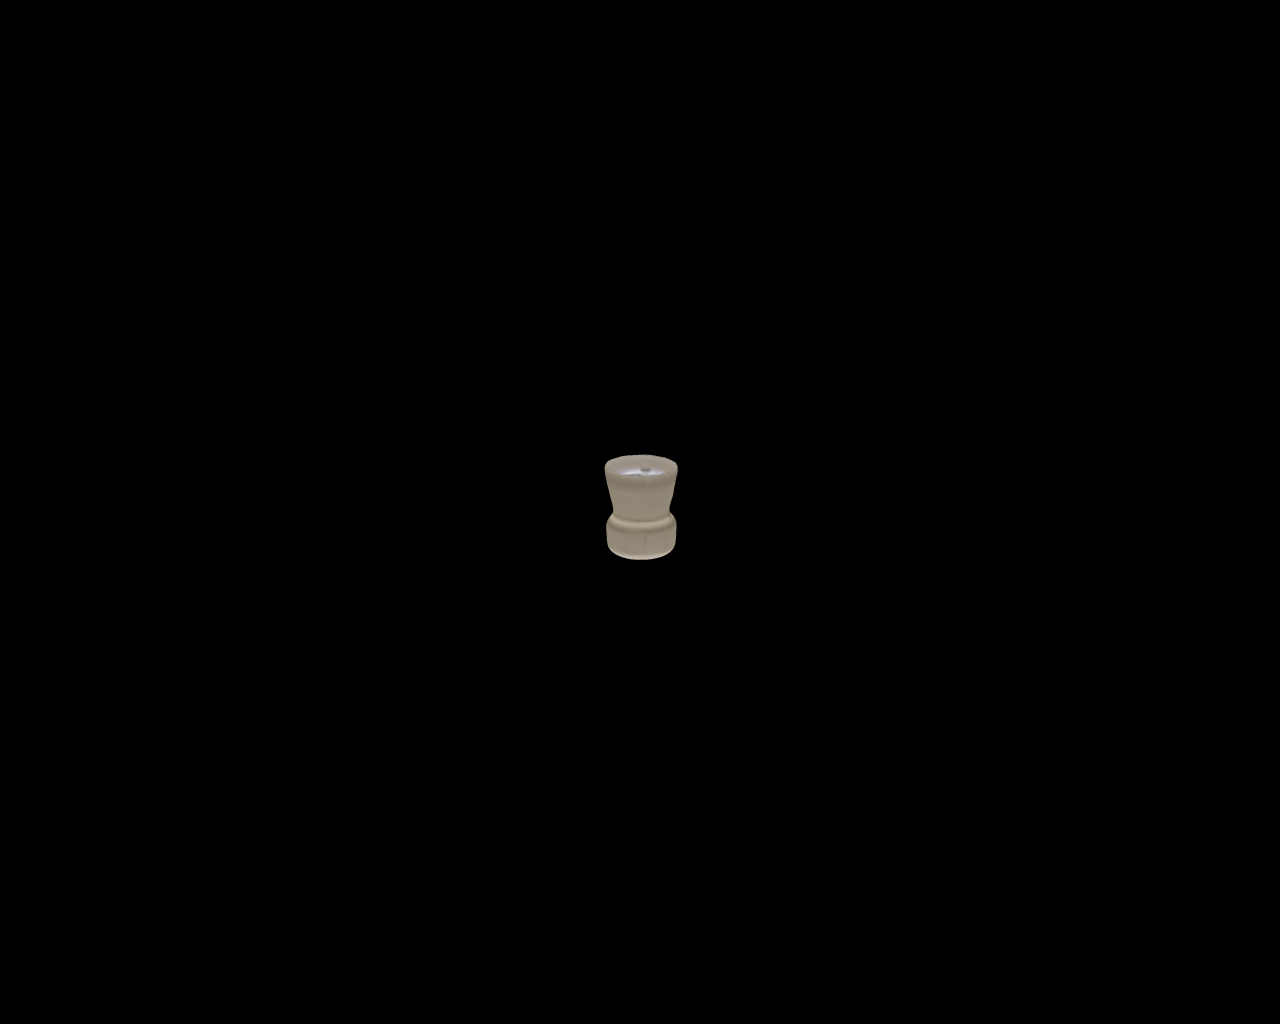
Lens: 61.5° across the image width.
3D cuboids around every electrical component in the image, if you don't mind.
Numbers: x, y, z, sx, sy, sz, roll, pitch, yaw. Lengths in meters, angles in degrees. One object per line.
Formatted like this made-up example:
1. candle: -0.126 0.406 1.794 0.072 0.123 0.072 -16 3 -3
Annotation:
1. electrical component: 0.001 -0.003 0.650 0.045 0.055 0.045 0 20 0
